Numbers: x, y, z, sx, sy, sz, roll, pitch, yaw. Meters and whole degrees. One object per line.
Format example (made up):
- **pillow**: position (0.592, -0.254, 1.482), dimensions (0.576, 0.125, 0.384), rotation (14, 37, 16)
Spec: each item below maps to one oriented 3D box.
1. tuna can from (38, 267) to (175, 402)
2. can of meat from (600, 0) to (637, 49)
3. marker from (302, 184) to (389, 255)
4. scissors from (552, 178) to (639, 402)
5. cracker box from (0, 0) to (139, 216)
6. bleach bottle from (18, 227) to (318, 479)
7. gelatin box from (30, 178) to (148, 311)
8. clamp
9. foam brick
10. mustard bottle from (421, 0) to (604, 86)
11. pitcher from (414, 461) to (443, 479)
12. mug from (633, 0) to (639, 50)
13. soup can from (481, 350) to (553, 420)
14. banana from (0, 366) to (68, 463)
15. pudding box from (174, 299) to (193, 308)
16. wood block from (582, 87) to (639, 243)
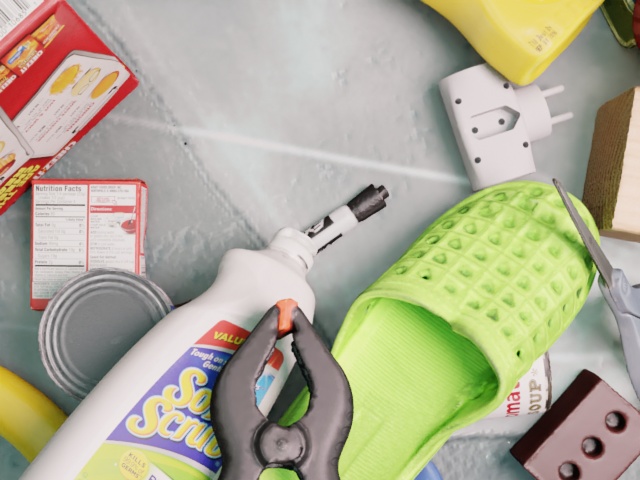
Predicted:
- **tuna can**: position (-0.130, 0.061, 0.671), dimensions (0.086, 0.034, 0.086), rotation (0, 84, 0)
- **can of meat**: position (0.223, -0.188, 0.704), dimensions (0.084, 0.057, 0.102), rotation (-26, 89, 1)
- **marker**: position (-0.005, 0.001, 0.718), dimensions (0.121, 0.020, 0.020), rotation (-35, 89, -1)
- **scissors**: position (0.188, 0.022, 0.660), dimensions (0.016, 0.096, 0.201), rotation (-11, 119, 32)
- **cracker box**: position (-0.205, -0.081, 0.624), dimensions (0.164, 0.213, 0.072), rotation (-43, 87, -1)
- **bleach bottle**: position (-0.080, 0.088, 0.620), dimensions (0.102, 0.068, 0.250), rotation (43, 61, -18)
- **gelatin box**: position (-0.154, 0.003, 0.713), dimensions (0.073, 0.030, 0.089), rotation (0, 88, 1)
- **clamp**: position (-0.031, 0.119, 0.577), dimensions (0.120, 0.039, 0.171), rotation (-4, 71, -13)
- **foam brick**: position (0.172, 0.132, 0.697), dimensions (0.053, 0.051, 0.078), rotation (42, 89, 1)
- **mustard bottle**: position (0.088, -0.189, 0.694), dimensions (0.191, 0.058, 0.096), rotation (41, 60, 7)
- **pitcher**: position (-0.034, 0.206, 0.661), dimensions (0.242, 0.145, 0.149), rotation (-17, 133, -4)
- **mug**: position (0.234, -0.142, 0.637), dimensions (0.093, 0.081, 0.117), rotation (-27, 106, 4)
- **soup can**: position (0.092, 0.084, 0.690), dimensions (0.102, 0.068, 0.068), rotation (-7, 88, 0)
- **banana**: position (-0.207, 0.126, 0.706), dimensions (0.069, 0.037, 0.198), rotation (-45, 89, -2)
- **pudding box**: position (-0.109, 0.105, 0.707), dimensions (0.090, 0.039, 0.113), rotation (-16, 90, 0)
- **wood block**: position (0.283, -0.031, 0.682), dimensions (0.206, 0.091, 0.090), rotation (10, 88, 1)
